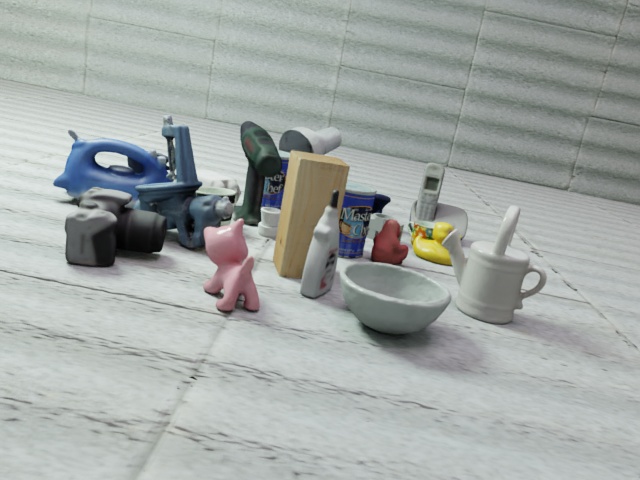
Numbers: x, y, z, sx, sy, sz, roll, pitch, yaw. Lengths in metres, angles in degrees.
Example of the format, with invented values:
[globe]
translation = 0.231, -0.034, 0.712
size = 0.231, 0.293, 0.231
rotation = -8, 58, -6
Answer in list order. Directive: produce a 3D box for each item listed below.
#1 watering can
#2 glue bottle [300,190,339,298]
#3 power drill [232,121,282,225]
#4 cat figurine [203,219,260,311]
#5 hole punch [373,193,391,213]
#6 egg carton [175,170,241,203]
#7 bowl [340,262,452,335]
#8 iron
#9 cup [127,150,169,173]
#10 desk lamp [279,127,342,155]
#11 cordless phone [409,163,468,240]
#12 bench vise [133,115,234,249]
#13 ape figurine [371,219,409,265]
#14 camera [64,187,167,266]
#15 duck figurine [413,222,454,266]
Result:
[watering can]
translation = 0.295, 0.033, 0.976
size = 0.173, 0.194, 0.101
rotation = 12, 16, 2
[glue bottle]
translation = 0.008, 0.003, 0.920
size = 0.037, 0.173, 0.078
rotation = 16, 17, 18
[power drill]
translation = -0.149, -0.148, 1.276
size = 0.076, 0.208, 0.229
rotation = 3, 17, -25
[cat figurine]
translation = -0.129, 0.028, 0.840
size = 0.067, 0.118, 0.127
rotation = 1, 19, -33
[hole punch]
translation = 0.110, -0.085, 1.449
size = 0.109, 0.091, 0.100
rotation = 3, 18, -26
[egg carton]
translation = -0.267, -0.122, 1.359
size = 0.149, 0.069, 0.107
rotation = 20, 18, 28
[bowl]
translation = 0.104, 0.094, 0.851
size = 0.167, 0.075, 0.167
rotation = 10, 16, -3
[iron]
translation = -0.411, -0.145, 1.205
size = 0.259, 0.141, 0.118
rotation = 7, 16, -15
[cup]
translation = -0.394, -0.155, 1.340
size = 0.118, 0.095, 0.091
rotation = -1, 19, -36
[desk lamp]
translation = -0.018, -0.195, 1.519
size = 0.117, 0.213, 0.204
rotation = 21, 19, 32
[cordless phone]
translation = 0.309, -0.094, 1.447
size = 0.147, 0.185, 0.094
rotation = 11, 16, -1
[bench vise]
translation = -0.240, -0.107, 1.048
size = 0.207, 0.220, 0.121
rotation = 13, 16, 8
[ape figurine]
translation = 0.141, 0.003, 1.165
size = 0.076, 0.092, 0.077
rotation = -5, 22, -44
[camera]
translation = -0.321, -0.023, 0.918
size = 0.137, 0.101, 0.143
rotation = 9, 16, -9
[duck figurine]
translation = 0.261, 0.002, 1.261
size = 0.104, 0.086, 0.078
rotation = 15, 16, 15
